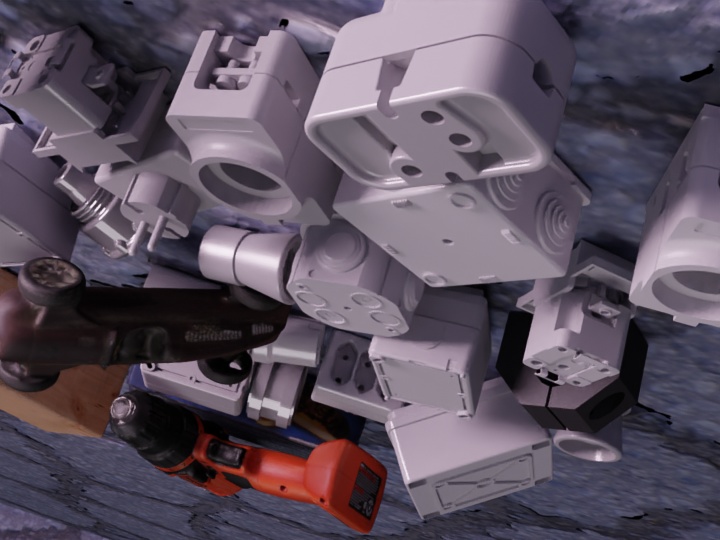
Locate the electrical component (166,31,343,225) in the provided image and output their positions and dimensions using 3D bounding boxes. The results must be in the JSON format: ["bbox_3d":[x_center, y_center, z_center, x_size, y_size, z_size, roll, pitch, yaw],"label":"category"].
[{"bbox_3d":[-0.045,-0.061,0.504,0.050,0.055,0.089,6,154,25],"label":"electrical component"}]

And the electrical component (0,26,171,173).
[{"bbox_3d":[-0.139,-0.086,0.535,0.081,0.042,0.064,-3,146,39],"label":"electrical component"}]

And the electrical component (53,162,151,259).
[{"bbox_3d":[-0.155,-0.040,0.646,0.062,0.048,0.048,40,149,-29],"label":"electrical component"}]

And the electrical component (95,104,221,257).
[{"bbox_3d":[-0.101,-0.041,0.562,0.047,0.075,0.083,34,152,-33],"label":"electrical component"}]

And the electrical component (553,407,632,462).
[{"bbox_3d":[0.155,0.092,0.706,0.045,0.055,0.045,15,157,7],"label":"electrical component"}]

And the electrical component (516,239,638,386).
[{"bbox_3d":[0.118,0.026,0.573,0.042,0.063,0.081,22,156,-13],"label":"electrical component"}]

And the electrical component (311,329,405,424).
[{"bbox_3d":[0.000,0.087,0.813,0.066,0.047,0.076,18,157,-1],"label":"electrical component"}]

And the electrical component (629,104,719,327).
[{"bbox_3d":[0.200,-0.003,0.453,0.150,0.061,0.089,15,157,5],"label":"electrical component"}]

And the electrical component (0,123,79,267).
[{"bbox_3d":[-0.214,-0.042,0.658,0.062,0.061,0.096,-3,154,26],"label":"electrical component"}]

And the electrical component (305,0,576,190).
[{"bbox_3d":[0.032,-0.073,0.419,0.095,0.059,0.054,-4,149,41],"label":"electrical component"}]

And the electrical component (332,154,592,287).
[{"bbox_3d":[0.047,-0.033,0.511,0.100,0.048,0.100,-6,147,43],"label":"electrical component"}]

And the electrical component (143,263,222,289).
[{"bbox_3d":[-0.116,0.029,0.770,0.081,0.043,0.043,19,157,-5],"label":"electrical component"}]

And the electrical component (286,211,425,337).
[{"bbox_3d":[0.000,0.000,0.615,0.080,0.051,0.080,15,157,6],"label":"electrical component"}]

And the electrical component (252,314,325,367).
[{"bbox_3d":[-0.051,0.050,0.780,0.046,0.040,0.040,9,156,6],"label":"electrical component"}]

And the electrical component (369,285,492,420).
[{"bbox_3d":[0.048,0.050,0.680,0.062,0.061,0.096,12,156,15],"label":"electrical component"}]

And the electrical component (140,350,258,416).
[{"bbox_3d":[-0.129,0.069,0.847,0.096,0.061,0.061,17,157,0],"label":"electrical component"}]

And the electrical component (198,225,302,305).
[{"bbox_3d":[-0.066,-0.006,0.663,0.065,0.044,0.044,12,157,25],"label":"electrical component"}]

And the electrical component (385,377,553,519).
[{"bbox_3d":[0.082,0.131,0.786,0.109,0.056,0.108,-18,152,1],"label":"electrical component"}]
